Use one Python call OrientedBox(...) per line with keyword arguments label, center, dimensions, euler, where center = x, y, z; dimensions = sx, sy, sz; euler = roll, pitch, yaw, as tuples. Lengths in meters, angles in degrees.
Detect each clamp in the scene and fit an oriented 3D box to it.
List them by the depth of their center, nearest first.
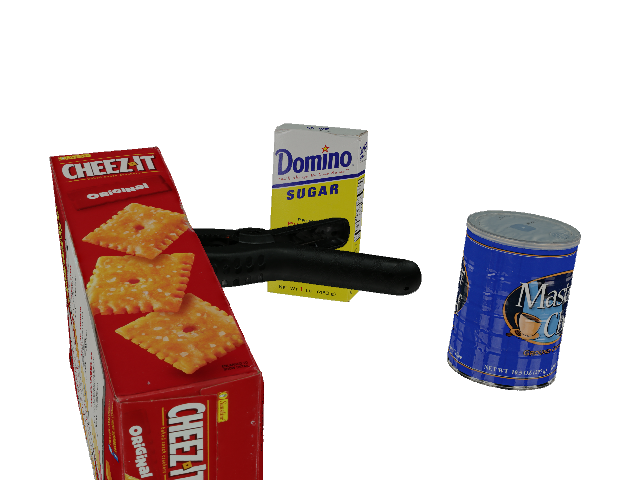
OrientedBox(label="clamp", center=(-0.041, 0.013, 0.772), dimensions=(0.209, 0.036, 0.165), euler=(-3, 13, -24))

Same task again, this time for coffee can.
OrientedBox(label="coffee can", center=(0.177, 0.053, 0.985), dimensions=(0.103, 0.140, 0.103), euler=(6, 17, -2))

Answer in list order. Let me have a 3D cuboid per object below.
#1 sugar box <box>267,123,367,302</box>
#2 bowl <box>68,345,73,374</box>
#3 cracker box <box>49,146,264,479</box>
OrientedBox(label="sugar box", center=(-0.004, -0.030, 1.109), dimensions=(0.093, 0.176, 0.048), euler=(6, 16, 14))
OrientedBox(label="bowl", center=(-0.168, 0.071, 1.003), dimensions=(0.162, 0.055, 0.162), euler=(-10, 42, 8))
OrientedBox(label="cracker box", center=(-0.089, 0.071, 0.561), dimensions=(0.072, 0.164, 0.214), euler=(-8, 34, -17))
